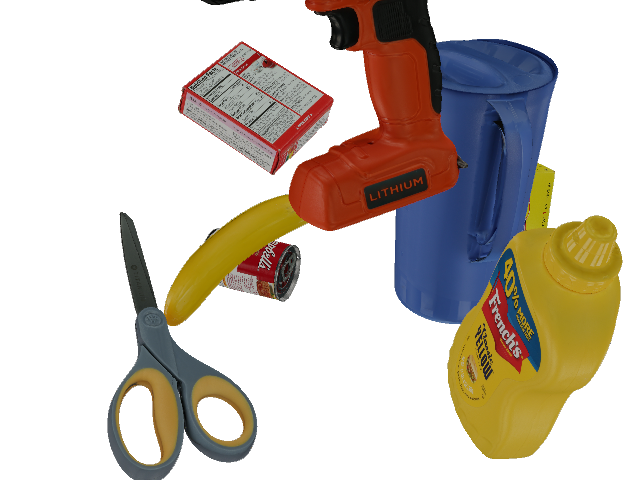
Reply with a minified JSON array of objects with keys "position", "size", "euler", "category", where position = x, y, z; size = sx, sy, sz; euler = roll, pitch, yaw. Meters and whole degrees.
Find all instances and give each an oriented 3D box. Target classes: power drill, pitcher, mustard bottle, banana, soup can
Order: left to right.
[{"position":[-0.072,0.010,0.983],"size":[0.198,0.069,0.037],"euler":[-33,42,2],"category":"banana"},{"position":[-0.083,0.028,1.261],"size":[0.102,0.068,0.068],"euler":[13,5,20],"category":"soup can"},{"position":[0.014,-0.102,0.598],"size":[0.184,0.188,0.057],"euler":[-18,35,-22],"category":"power drill"},{"position":[0.129,-0.045,0.940],"size":[0.145,0.243,0.149],"euler":[18,34,25],"category":"pitcher"},{"position":[0.130,0.049,0.633],"size":[0.058,0.096,0.192],"euler":[0,-35,-13],"category":"mustard bottle"}]

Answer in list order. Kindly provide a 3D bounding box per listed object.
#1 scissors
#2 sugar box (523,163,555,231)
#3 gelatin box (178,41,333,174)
[{"position":[-0.086,0.062,0.661],"size":[0.096,0.201,0.016],"euler":[11,-46,-14],"category":"scissors"},{"position":[0.188,-0.039,1.254],"size":[0.176,0.093,0.048],"euler":[-6,21,-26],"category":"sugar box"},{"position":[-0.047,-0.098,0.782],"size":[0.089,0.030,0.073],"euler":[33,51,11],"category":"gelatin box"}]
